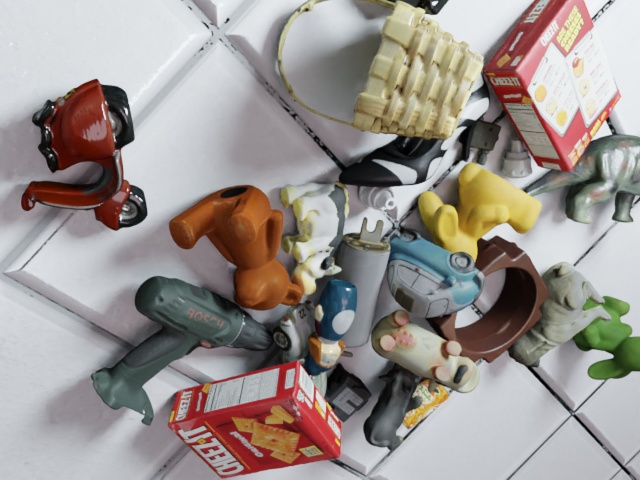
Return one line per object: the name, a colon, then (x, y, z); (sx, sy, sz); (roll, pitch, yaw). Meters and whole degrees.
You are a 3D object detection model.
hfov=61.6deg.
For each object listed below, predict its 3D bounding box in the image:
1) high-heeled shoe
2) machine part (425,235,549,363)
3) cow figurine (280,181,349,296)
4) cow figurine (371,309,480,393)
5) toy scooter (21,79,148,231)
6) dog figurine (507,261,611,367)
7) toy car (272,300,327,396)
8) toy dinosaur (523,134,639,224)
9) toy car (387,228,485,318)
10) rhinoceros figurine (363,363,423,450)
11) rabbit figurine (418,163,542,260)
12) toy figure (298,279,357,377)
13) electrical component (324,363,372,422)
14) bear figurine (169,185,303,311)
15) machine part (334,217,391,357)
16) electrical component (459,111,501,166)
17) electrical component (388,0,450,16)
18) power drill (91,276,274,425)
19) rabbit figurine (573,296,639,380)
high-heeled shoe: (0.136, -0.162, 0.761); (0.249, 0.086, 0.145); (-16, 116, -21)
machine part: (0.289, 0.106, 0.955); (0.201, 0.087, 0.200); (-41, 123, 1)
cow figurine: (-0.003, -0.002, 0.783); (0.098, 0.068, 0.167); (-14, 120, -25)
cow figurine: (0.170, 0.189, 0.869); (0.195, 0.127, 0.085); (29, 75, -6)
toy scooter: (-0.276, -0.088, 0.612); (0.135, 0.075, 0.183); (-10, 122, -19)
dog figurine: (0.425, 0.144, 1.021); (0.190, 0.121, 0.172); (-38, 112, 5)
toy car: (-0.028, 0.188, 0.852); (0.073, 0.056, 0.201); (-34, 131, -44)
toy dinosaur: (0.525, -0.120, 0.941); (0.405, 0.131, 0.192); (4, 100, -21)
toy car: (0.159, 0.061, 0.819); (0.103, 0.162, 0.109); (-48, 158, -30)
rhinoceros figurine: (0.133, 0.274, 0.955); (0.190, 0.073, 0.112); (-61, 145, -16)
rabbit figurine: (0.236, -0.023, 0.848); (0.162, 0.122, 0.173); (22, 105, -26)
toy figure: (0.012, 0.135, 0.788); (0.064, 0.058, 0.154); (14, 100, -9)
electrical component: (0.049, 0.279, 0.953); (0.075, 0.048, 0.119); (-41, 122, -1)
bear figurine: (-0.102, 0.031, 0.721); (0.120, 0.132, 0.195); (-1, 116, 17)
machine part: (0.055, 0.078, 0.840); (0.079, 0.079, 0.243); (1, 115, -25)
electrical component: (0.254, -0.165, 0.844); (0.063, 0.021, 0.094); (4, 111, -26)
electrical component: (0.129, -0.354, 0.676); (0.114, 0.058, 0.134); (37, 95, -31)
power drill: (-0.197, 0.163, 0.764); (0.207, 0.086, 0.231); (-41, 132, 4)
rabbit figurine: (0.599, 0.213, 1.096); (0.121, 0.170, 0.159); (6, 110, -26)
